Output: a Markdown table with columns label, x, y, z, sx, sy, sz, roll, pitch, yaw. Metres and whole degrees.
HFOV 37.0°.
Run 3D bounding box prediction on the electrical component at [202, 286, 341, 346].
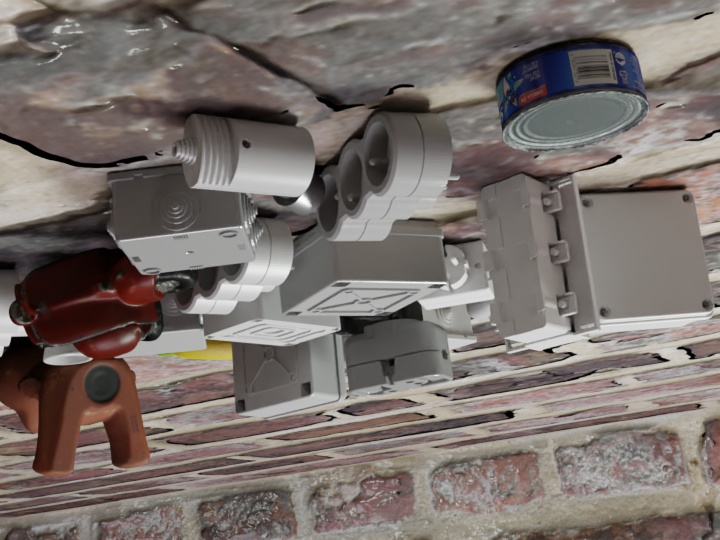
| label | x | y | z | sx | sy | sz | roll | pitch | yaw |
| --- | --- | --- | --- | --- | --- | --- | --- | --- | --- |
| electrical component | -0.080 | 0.029 | 0.965 | 0.078 | 0.057 | 0.113 | -20 | 160 | 39 |

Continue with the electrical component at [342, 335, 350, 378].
| label | x | y | z | sx | sy | sz | roll | pitch | yaw |
| --- | --- | --- | --- | --- | --- | --- | --- | --- | --- |
| electrical component | 0.004 | 0.088 | 1.216 | 0.095 | 0.059 | 0.054 | 6 | 160 | -39 |

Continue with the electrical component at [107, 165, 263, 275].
| label | x | y | z | sx | sy | sz | roll | pitch | yaw |
| --- | --- | --- | --- | --- | --- | --- | --- | --- | --- |
| electrical component | -0.118 | -0.033 | 0.734 | 0.100 | 0.048 | 0.099 | -7 | 165 | -1 |

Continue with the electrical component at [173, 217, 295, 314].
| label | x | y | z | sx | sy | sz | roll | pitch | yaw |
| --- | --- | --- | --- | --- | --- | --- | --- | --- | --- |
| electrical component | -0.089 | -0.001 | 0.860 | 0.074 | 0.052 | 0.138 | 3 | 162 | -34 |

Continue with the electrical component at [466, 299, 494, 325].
| label | x | y | z | sx | sy | sz | roll | pitch | yaw |
| --- | --- | --- | --- | --- | --- | --- | --- | --- | --- |
| electrical component | 0.149 | 0.018 | 1.024 | 0.095 | 0.059 | 0.054 | -2 | 164 | -20 |

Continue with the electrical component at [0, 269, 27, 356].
| label | x | y | z | sx | sy | sz | roll | pitch | yaw |
| --- | --- | --- | --- | --- | --- | --- | --- | --- | --- |
| electrical component | -0.298 | 0.038 | 0.906 | 0.074 | 0.052 | 0.138 | 1 | 163 | -26 |

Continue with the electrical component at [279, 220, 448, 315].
| label | x | y | z | sx | sy | sz | roll | pitch | yaw |
| --- | --- | --- | --- | --- | --- | --- | --- | --- | --- |
| electrical component | 0.000 | 0.000 | 0.897 | 0.109 | 0.056 | 0.109 | 1 | 163 | -29 |

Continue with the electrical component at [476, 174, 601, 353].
| label | x | y | z | sx | sy | sz | roll | pitch | yaw |
| --- | --- | --- | --- | --- | --- | --- | --- | --- | --- |
| electrical component | 0.129 | -0.006 | 0.810 | 0.079 | 0.121 | 0.063 | -19 | 158 | 37 |

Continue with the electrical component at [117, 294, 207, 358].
| label | x | y | z | sx | sy | sz | roll | pitch | yaw |
| --- | --- | --- | --- | --- | --- | --- | --- | --- | --- |
| electrical component | -0.189 | 0.045 | 0.989 | 0.100 | 0.048 | 0.099 | -5 | 165 | -7 |

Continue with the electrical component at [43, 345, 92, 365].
| label | x | y | z | sx | sy | sz | roll | pitch | yaw |
| --- | --- | --- | --- | --- | --- | --- | --- | --- | --- |
| electrical component | -0.266 | 0.055 | 0.977 | 0.045 | 0.055 | 0.045 | -7 | 165 | -2 |

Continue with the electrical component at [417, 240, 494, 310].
| label | x | y | z | sx | sy | sz | roll | pitch | yaw |
| --- | --- | --- | --- | --- | --- | --- | --- | --- | --- |
| electrical component | 0.080 | 0.000 | 0.955 | 0.066 | 0.047 | 0.077 | -10 | 163 | 13 |

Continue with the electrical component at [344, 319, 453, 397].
| label | x | y | z | sx | sy | sz | roll | pitch | yaw |
| --- | --- | --- | --- | --- | --- | --- | --- | --- | --- |
| electrical component | 0.036 | 0.082 | 1.022 | 0.095 | 0.059 | 0.054 | -14 | 163 | 22 |

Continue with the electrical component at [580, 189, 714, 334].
| label | x | y | z | sx | sy | sz | roll | pitch | yaw |
| --- | --- | --- | --- | --- | --- | --- | --- | --- | --- |
| electrical component | 0.222 | -0.006 | 0.879 | 0.109 | 0.108 | 0.056 | -3 | 167 | -14 |

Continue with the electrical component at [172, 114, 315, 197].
| label | x | y | z | sx | sy | sz | roll | pitch | yaw |
| --- | --- | --- | --- | --- | --- | --- | --- | --- | --- |
| electrical component | -0.072 | -0.068 | 0.639 | 0.081 | 0.043 | 0.043 | 3 | 162 | -32 |

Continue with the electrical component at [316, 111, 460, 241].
| label | x | y | z | sx | sy | sz | roll | pitch | yaw |
| --- | --- | --- | --- | --- | --- | --- | --- | --- | --- |
| electrical component | 0.028 | -0.058 | 0.703 | 0.074 | 0.052 | 0.138 | -1 | 164 | -23 |

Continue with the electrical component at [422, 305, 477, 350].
| label | x | y | z | sx | sy | sz | roll | pitch | yaw |
| --- | --- | --- | --- | --- | --- | --- | --- | --- | --- |
| electrical component | 0.064 | 0.062 | 1.168 | 0.100 | 0.048 | 0.100 | 7 | 159 | -42 |

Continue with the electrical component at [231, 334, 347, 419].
| label | x | y | z | sx | sy | sz | roll | pitch | yaw |
| --- | --- | --- | --- | --- | --- | --- | --- | --- | --- |
| electrical component | -0.074 | 0.088 | 1.087 | 0.109 | 0.108 | 0.056 | -18 | 159 | 35 |
